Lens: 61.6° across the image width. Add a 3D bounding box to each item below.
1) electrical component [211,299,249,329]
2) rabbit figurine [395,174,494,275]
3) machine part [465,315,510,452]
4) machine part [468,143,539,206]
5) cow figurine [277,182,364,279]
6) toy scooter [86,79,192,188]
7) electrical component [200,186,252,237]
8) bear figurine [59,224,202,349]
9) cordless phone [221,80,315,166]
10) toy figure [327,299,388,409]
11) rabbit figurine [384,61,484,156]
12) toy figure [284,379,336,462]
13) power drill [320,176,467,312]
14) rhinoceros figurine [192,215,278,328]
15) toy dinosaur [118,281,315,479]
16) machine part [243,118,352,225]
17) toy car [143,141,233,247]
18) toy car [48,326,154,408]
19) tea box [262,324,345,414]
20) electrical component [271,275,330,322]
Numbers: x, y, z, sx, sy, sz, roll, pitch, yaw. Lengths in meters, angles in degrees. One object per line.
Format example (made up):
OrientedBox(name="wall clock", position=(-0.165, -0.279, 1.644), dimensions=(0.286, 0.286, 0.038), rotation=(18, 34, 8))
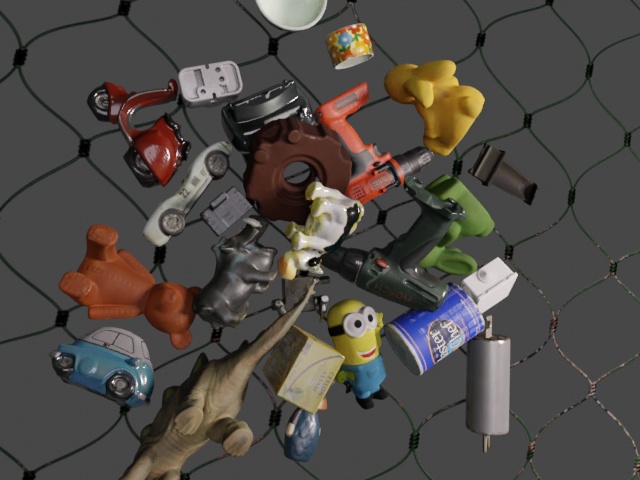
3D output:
OrientedBox(name="electrical component", position=(-0.149, 0.103, 0.888), dimensions=(0.063, 0.021, 0.094), rotation=(13, 80, -14))
OrientedBox(name="rabbit figurine", position=(0.207, -0.010, 0.949), dimensions=(0.170, 0.121, 0.159), rotation=(-42, 106, 8))
OrientedBox(name="machine part", position=(0.303, 0.257, 0.971), dimensions=(0.079, 0.079, 0.243), rotation=(1, 88, -14))
OrientedBox(name="machine part", position=(0.348, -0.118, 1.006), dimensions=(0.139, 0.039, 0.084), rotation=(33, 77, -10))
OrientedBox(name="cow figurine", position=(-0.003, -0.003, 0.857), dimensions=(0.098, 0.068, 0.167), rotation=(15, 121, -26))
OrientedBox(name="toy scooter", position=(-0.261, -0.179, 0.840), dimensions=(0.135, 0.075, 0.184), rotation=(-32, 93, -13))
OrientedBox(name="electrical component", position=(-0.147, -0.046, 0.842), dimensions=(0.075, 0.119, 0.047), rotation=(-43, 98, -13))
OrientedBox(name="bear figurine", position=(-0.270, 0.079, 0.808), dimensions=(0.196, 0.132, 0.120), rotation=(24, 61, -6))
OrientedBox(name="cordless phone", position=(-0.068, -0.159, 0.894), dimensions=(0.147, 0.089, 0.184), rotation=(-26, 107, -13))
OrientedBox(name="toy figure", position=(0.061, 0.190, 0.911), dimensions=(0.082, 0.089, 0.180), rotation=(-28, 110, -55))
OrientedBox(name="rabbit figurine", position=(0.184, -0.240, 0.922), dimensions=(0.173, 0.162, 0.122), rotation=(35, 94, 6))
OrientedBox(name="toy figure", position=(-0.022, 0.289, 0.902), dimensions=(0.058, 0.064, 0.154), rotation=(11, 80, 24))
OrientedBox(name="power drill", position=(0.122, 0.003, 0.872), dimensions=(0.232, 0.086, 0.207), rotation=(30, 109, 9))
OrientedBox(name="rhinoceros figurine", position=(-0.130, 0.049, 0.858), dimensions=(0.112, 0.073, 0.190), rotation=(30, 70, -2))
OrientedBox(name="toy dinosaur", position=(-0.169, 0.240, 0.789), dimensions=(0.471, 0.199, 0.105), rotation=(-41, 108, -1))
OrientedBox(name="machine part", position=(-0.035, -0.104, 0.853), dimensions=(0.179, 0.056, 0.179), rotation=(-6, 124, -9))
OrientedBox(name="toy car", position=(-0.206, -0.076, 0.850), dimensions=(0.056, 0.073, 0.201), rotation=(36, 82, -11))
OrientedBox(name="toy car", position=(-0.317, 0.185, 0.817), dimensions=(0.162, 0.109, 0.103), rotation=(24, 61, -1))
OrientedBox(name="tea box", position=(-0.031, 0.194, 0.842), dimensions=(0.068, 0.170, 0.098), rotation=(30, 84, -12))
OrientedBox(name="electrical component", position=(-0.031, 0.098, 0.907), dimensions=(0.102, 0.045, 0.078), rotation=(2, 90, -14))
